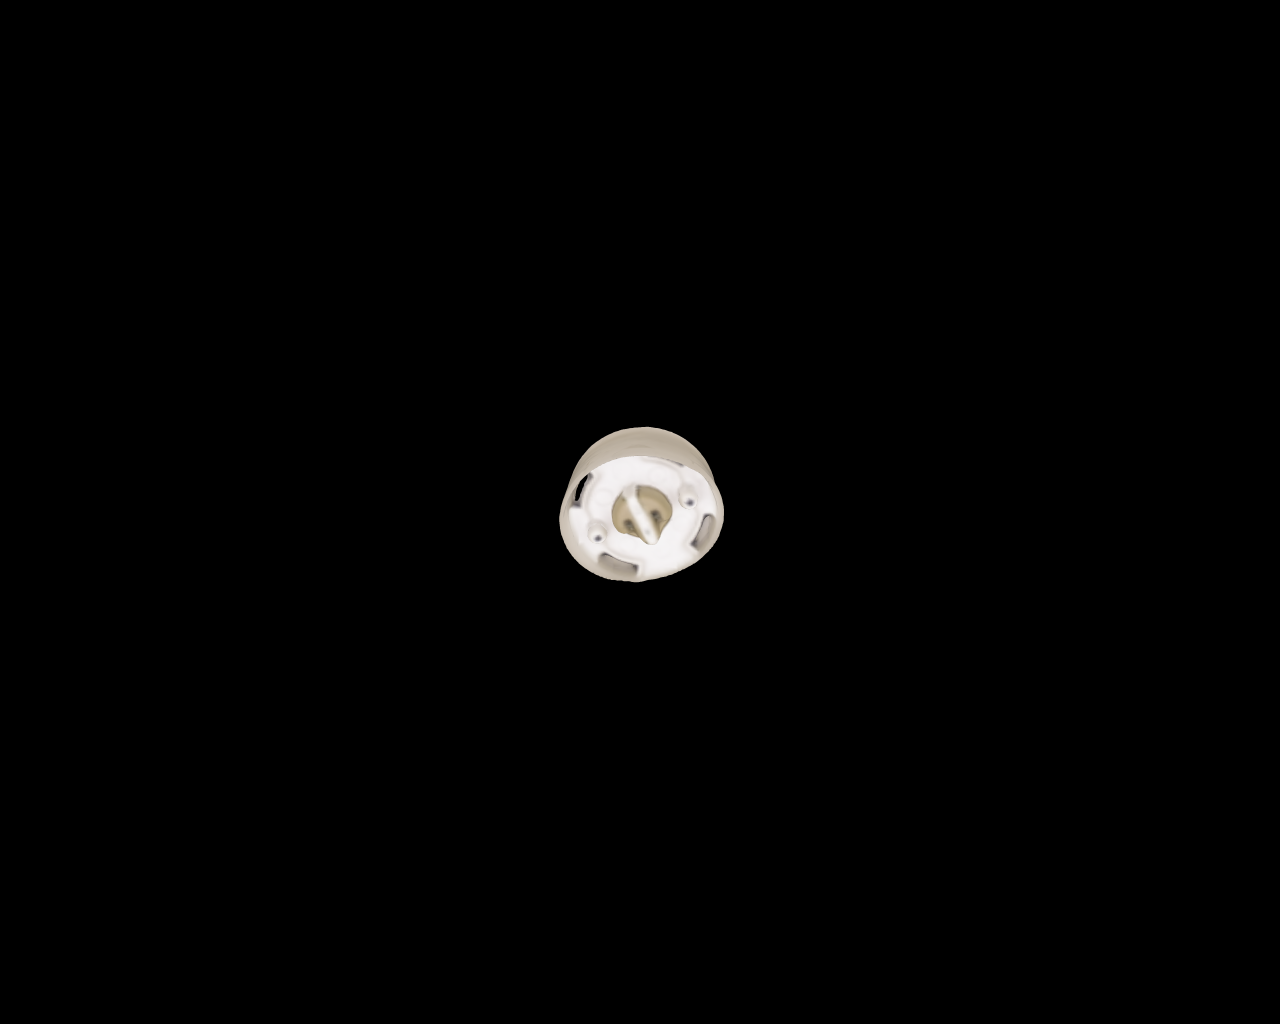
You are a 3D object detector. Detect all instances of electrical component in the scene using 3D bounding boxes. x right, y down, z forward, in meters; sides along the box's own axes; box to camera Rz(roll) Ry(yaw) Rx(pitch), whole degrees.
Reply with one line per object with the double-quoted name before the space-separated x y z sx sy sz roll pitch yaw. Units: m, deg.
"electrical component" 0.001 -0.003 0.650 0.099 0.099 0.064 0 27 0
